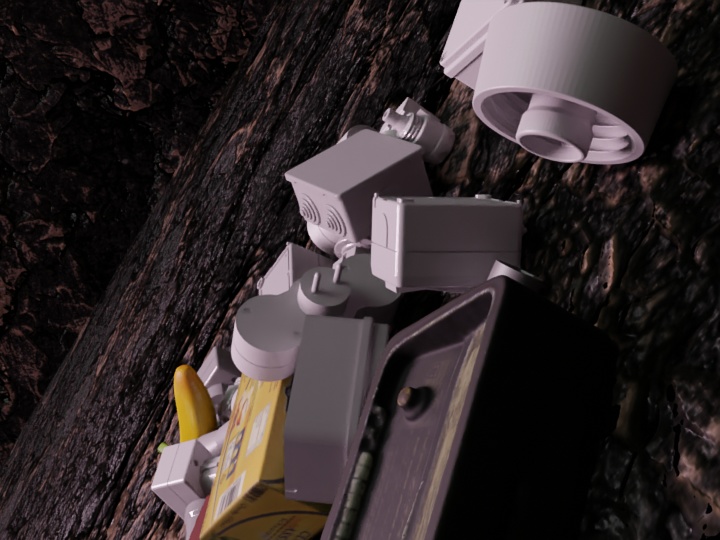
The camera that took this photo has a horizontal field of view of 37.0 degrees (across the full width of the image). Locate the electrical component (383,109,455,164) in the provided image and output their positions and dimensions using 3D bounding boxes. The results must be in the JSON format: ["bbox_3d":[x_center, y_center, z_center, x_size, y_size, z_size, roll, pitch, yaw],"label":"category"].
[{"bbox_3d":[0.047,-0.116,0.902,0.035,0.061,0.035,-53,19,27],"label":"electrical component"}]

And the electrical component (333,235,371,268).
[{"bbox_3d":[0.000,0.000,0.888,0.066,0.048,0.055,-38,36,53],"label":"electrical component"}]

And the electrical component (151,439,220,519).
[{"bbox_3d":[-0.133,0.187,0.961,0.077,0.065,0.047,-18,37,25],"label":"electrical component"}]

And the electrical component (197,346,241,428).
[{"bbox_3d":[-0.141,0.130,1.094,0.065,0.047,0.076,-55,25,19],"label":"electrical component"}]

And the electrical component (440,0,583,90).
[{"bbox_3d":[0.122,-0.204,0.831,0.109,0.056,0.108,-34,32,57],"label":"electrical component"}]

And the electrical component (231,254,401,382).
[{"bbox_3d":[-0.028,0.023,0.782,0.138,0.052,0.073,-23,-32,-29],"label":"electrical component"}]

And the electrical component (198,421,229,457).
[{"bbox_3d":[-0.121,0.161,0.997,0.065,0.044,0.044,-40,27,41],"label":"electrical component"}]

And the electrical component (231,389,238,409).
[{"bbox_3d":[-0.076,0.109,0.939,0.079,0.044,0.077,-63,17,-4],"label":"electrical component"}]

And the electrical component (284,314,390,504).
[{"bbox_3d":[-0.014,0.092,0.713,0.113,0.057,0.078,-82,-4,-49],"label":"electrical component"}]

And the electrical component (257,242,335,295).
[{"bbox_3d":[-0.052,0.034,0.972,0.061,0.061,0.096,-51,28,32],"label":"electrical component"}]

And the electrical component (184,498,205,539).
[{"bbox_3d":[-0.133,0.228,0.930,0.040,0.040,0.046,-50,27,35],"label":"electrical component"}]

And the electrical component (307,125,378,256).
[{"bbox_3d":[-0.001,-0.085,1.012,0.074,0.052,0.138,-42,25,47],"label":"electrical component"}]

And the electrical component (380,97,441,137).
[{"bbox_3d":[0.039,-0.115,0.958,0.066,0.048,0.055,-44,16,45],"label":"electrical component"}]

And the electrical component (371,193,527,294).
[{"bbox_3d":[0.060,-0.016,0.677,0.062,0.096,0.061,-153,64,-74],"label":"electrical component"}]

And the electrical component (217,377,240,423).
[{"bbox_3d":[-0.113,0.121,1.048,0.035,0.035,0.061,-33,30,59],"label":"electrical component"}]

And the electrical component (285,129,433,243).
[{"bbox_3d":[0.001,-0.070,0.890,0.100,0.048,0.100,-31,31,-22],"label":"electrical component"}]

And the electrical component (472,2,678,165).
[{"bbox_3d":[0.115,-0.095,0.599,0.108,0.108,0.060,-8,61,70],"label":"electrical component"}]
